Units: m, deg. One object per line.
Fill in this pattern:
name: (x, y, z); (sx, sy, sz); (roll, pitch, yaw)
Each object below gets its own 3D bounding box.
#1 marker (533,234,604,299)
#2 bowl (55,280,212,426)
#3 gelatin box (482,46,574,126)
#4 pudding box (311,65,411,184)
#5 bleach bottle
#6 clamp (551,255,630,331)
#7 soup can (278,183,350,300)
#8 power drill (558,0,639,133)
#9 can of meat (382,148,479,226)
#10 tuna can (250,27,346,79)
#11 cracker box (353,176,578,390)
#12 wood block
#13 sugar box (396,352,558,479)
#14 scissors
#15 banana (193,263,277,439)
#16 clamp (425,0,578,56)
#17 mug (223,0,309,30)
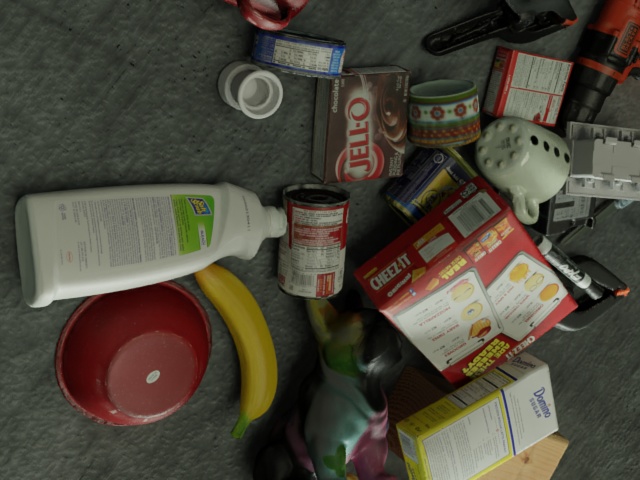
marker: (0.287, 0.033, 1.230); (0.121, 0.020, 0.020); (37, 90, -28)
bowl: (-0.171, 0.119, 1.035); (0.161, 0.055, 0.162); (-10, 114, -24)
gelatin box: (0.224, -0.165, 1.150); (0.089, 0.030, 0.073); (4, 107, -31)
pudding box: (0.040, -0.116, 1.065); (0.089, 0.039, 0.113); (-8, 112, -25)
bleach bottle: (-0.147, -0.001, 0.985); (0.250, 0.068, 0.102); (-5, 85, -28)
clamp: (0.276, 0.057, 1.261); (0.209, 0.036, 0.164); (-11, 112, -23)
soup can: (-0.007, 0.001, 1.068); (0.068, 0.069, 0.102); (-6, 112, -26)
power drill: (0.366, -0.184, 1.203); (0.187, 0.057, 0.184); (16, 104, -33)
can of meat: (0.126, -0.045, 1.129); (0.084, 0.057, 0.102); (-49, 123, -2)
tuna can: (-0.020, -0.173, 0.983); (0.086, 0.086, 0.034); (3, 106, -29)
cracker box: (0.157, 0.052, 1.123); (0.164, 0.072, 0.213); (-39, 136, 5)
wood block: (0.177, 0.229, 1.243); (0.205, 0.090, 0.091); (24, 96, -33)
sugar box: (0.172, 0.201, 1.148); (0.176, 0.048, 0.093); (-26, 118, -23)
scissors: (0.363, -0.068, 1.271); (0.201, 0.016, 0.096); (-21, 116, -20)
banana: (-0.078, 0.102, 1.077); (0.069, 0.037, 0.198); (-36, 120, -49)
clamp: (0.189, -0.226, 1.091); (0.171, 0.039, 0.120); (1, 152, -40)
mug: (-0.052, -0.232, 0.931); (0.081, 0.117, 0.093); (16, 140, -37)
